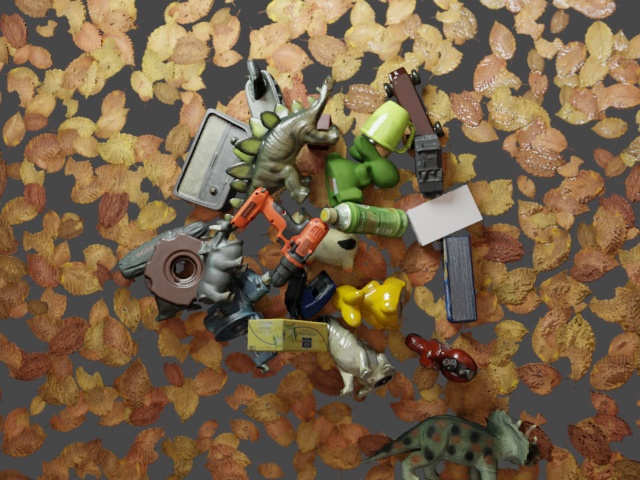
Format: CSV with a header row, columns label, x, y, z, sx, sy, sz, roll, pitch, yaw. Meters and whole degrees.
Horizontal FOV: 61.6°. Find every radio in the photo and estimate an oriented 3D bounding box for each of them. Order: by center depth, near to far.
label,x,y,z,sx,sy,sz,roll,pitch,yaw
radio,-0.248,-0.185,1.302,0.131,0.073,0.229,23,91,5

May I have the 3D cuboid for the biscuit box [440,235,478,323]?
label,x,y,z,sx,sy,sz,roll,pitch,yaw
biscuit box,0.323,0.092,1.257,0.063,0.059,0.202,-4,87,3

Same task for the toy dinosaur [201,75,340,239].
label,x,y,z,sx,sy,sz,roll,pitch,yaw
toy dinosaur,-0.105,-0.172,1.227,0.198,0.105,0.471,29,99,-11

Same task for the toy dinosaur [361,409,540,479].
label,x,y,z,sx,sy,sz,roll,pitch,yaw
toy dinosaur,0.306,0.464,1.221,0.405,0.131,0.192,9,76,9

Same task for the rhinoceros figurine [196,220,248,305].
label,x,y,z,sx,sy,sz,roll,pitch,yaw
rhinoceros figurine,-0.221,0.052,1.197,0.112,0.073,0.190,11,82,9

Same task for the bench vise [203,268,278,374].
label,x,y,z,sx,sy,sz,roll,pitch,yaw
bench vise,-0.160,0.189,1.248,0.224,0.128,0.241,-35,68,9

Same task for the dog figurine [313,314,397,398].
label,x,y,z,sx,sy,sz,roll,pitch,yaw
dog figurine,0.079,0.257,1.262,0.121,0.172,0.191,-43,53,17

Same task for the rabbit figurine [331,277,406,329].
label,x,y,z,sx,sy,sz,roll,pitch,yaw
rabbit figurine,0.103,0.151,1.239,0.173,0.162,0.121,10,101,22

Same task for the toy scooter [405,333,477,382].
label,x,y,z,sx,sy,sz,roll,pitch,yaw
toy scooter,0.280,0.270,1.216,0.184,0.135,0.075,27,88,4

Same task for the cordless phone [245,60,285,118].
label,x,y,z,sx,sy,sz,roll,pitch,yaw
cordless phone,-0.129,-0.329,1.245,0.089,0.184,0.146,-17,86,-1

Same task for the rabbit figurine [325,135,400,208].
label,x,y,z,sx,sy,sz,roll,pitch,yaw
rabbit figurine,0.101,-0.158,1.274,0.170,0.121,0.159,-11,80,-15

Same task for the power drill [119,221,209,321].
label,x,y,z,sx,sy,sz,roll,pitch,yaw
power drill,-0.353,0.081,1.296,0.232,0.086,0.207,-19,91,-5

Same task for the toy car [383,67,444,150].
label,x,y,z,sx,sy,sz,roll,pitch,yaw
toy car,0.222,-0.312,1.285,0.089,0.053,0.202,-25,90,14

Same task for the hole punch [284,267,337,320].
label,x,y,z,sx,sy,sz,roll,pitch,yaw
hole punch,-0.026,0.122,1.252,0.092,0.142,0.115,14,103,-21

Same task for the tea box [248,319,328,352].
label,x,y,z,sx,sy,sz,roll,pitch,yaw
tea box,-0.067,0.210,1.171,0.098,0.169,0.068,-7,75,32

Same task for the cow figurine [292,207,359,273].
label,x,y,z,sx,sy,sz,roll,pitch,yaw
cow figurine,-0.003,-0.004,1.273,0.195,0.085,0.127,14,93,6

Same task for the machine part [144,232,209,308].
label,x,y,z,sx,sy,sz,roll,pitch,yaw
machine part,-0.316,0.069,1.241,0.179,0.056,0.179,2,79,-11

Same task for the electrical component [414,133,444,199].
label,x,y,z,sx,sy,sz,roll,pitch,yaw
electrical component,0.249,-0.166,1.234,0.058,0.115,0.134,-3,116,9
